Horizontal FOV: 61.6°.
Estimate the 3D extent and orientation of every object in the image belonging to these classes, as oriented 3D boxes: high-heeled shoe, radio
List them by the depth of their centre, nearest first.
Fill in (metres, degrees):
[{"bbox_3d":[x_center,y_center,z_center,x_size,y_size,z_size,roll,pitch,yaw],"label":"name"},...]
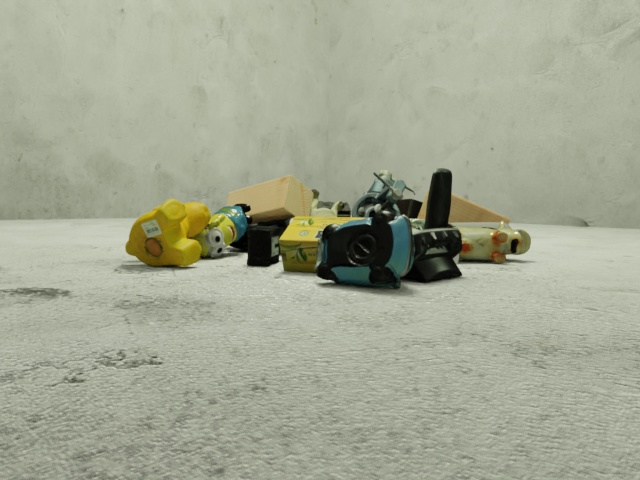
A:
[{"bbox_3d":[-0.121,-0.005,1.202,0.145,0.086,0.249,-2,-1,-21],"label":"high-heeled shoe"},{"bbox_3d":[0.321,-0.050,1.524,0.229,0.073,0.131,19,-2,-17],"label":"radio"}]

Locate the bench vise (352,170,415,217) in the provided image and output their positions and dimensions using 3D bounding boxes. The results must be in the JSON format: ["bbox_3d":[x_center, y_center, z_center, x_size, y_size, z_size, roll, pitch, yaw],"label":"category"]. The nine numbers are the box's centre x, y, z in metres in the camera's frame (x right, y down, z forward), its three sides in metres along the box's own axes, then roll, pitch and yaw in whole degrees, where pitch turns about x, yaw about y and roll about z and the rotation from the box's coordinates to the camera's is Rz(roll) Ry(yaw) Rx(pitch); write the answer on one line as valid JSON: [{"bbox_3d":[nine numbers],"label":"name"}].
[{"bbox_3d":[0.149,-0.086,1.255,0.129,0.223,0.240,34,-21,-2],"label":"bench vise"}]

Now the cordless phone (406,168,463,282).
[{"bbox_3d":[0.179,-0.028,0.888,0.146,0.184,0.089,-3,10,-44],"label":"cordless phone"}]

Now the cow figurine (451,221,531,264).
[{"bbox_3d":[0.355,0.007,1.153,0.195,0.085,0.127,0,10,-2],"label":"cow figurine"}]

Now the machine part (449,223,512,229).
[{"bbox_3d":[0.379,-0.005,1.303,0.243,0.079,0.079,0,4,-22],"label":"machine part"}]

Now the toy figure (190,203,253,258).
[{"bbox_3d":[-0.218,-0.020,1.170,0.089,0.082,0.180,-15,21,31],"label":"toy figure"}]

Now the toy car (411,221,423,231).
[{"bbox_3d":[0.162,0.001,1.179,0.201,0.073,0.056,-4,42,-50],"label":"toy car"}]

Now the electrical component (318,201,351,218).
[{"bbox_3d":[0.008,-0.043,1.416,0.134,0.114,0.058,2,32,-16],"label":"electrical component"}]

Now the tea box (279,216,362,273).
[{"bbox_3d":[0.024,0.008,0.945,0.170,0.068,0.098,2,28,14],"label":"tea box"}]

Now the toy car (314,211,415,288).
[{"bbox_3d":[0.077,0.026,0.809,0.162,0.109,0.102,-9,-25,32],"label":"toy car"}]

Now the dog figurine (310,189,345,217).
[{"bbox_3d":[-0.005,-0.006,1.283,0.121,0.172,0.191,14,33,-15],"label":"dog figurine"}]

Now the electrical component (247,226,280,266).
[{"bbox_3d":[-0.105,0.008,1.054,0.048,0.074,0.119,2,9,9],"label":"electrical component"}]

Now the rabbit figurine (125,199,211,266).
[{"bbox_3d":[-0.279,-0.014,1.033,0.162,0.121,0.173,-24,15,31],"label":"rabbit figurine"}]
